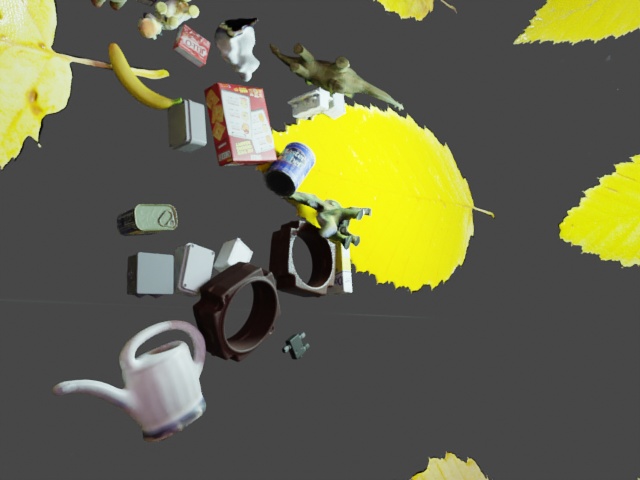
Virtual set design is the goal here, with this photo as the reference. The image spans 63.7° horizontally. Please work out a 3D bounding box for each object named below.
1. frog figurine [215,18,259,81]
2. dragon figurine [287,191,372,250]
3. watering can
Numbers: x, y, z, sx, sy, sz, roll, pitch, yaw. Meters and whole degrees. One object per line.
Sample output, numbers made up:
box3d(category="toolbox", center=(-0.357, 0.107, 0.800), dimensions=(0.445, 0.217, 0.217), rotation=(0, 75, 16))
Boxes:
box3d(category="frog figurine", center=(-0.232, -0.541, 1.468), dimensions=(0.123, 0.155, 0.141), rotation=(9, 46, 9))
box3d(category="dragon figurine", center=(0.005, -0.076, 1.508), dimensions=(0.244, 0.121, 0.411), rotation=(25, 12, 22))
box3d(category="watering can", center=(-0.351, 0.301, 1.038), dimensions=(0.103, 0.224, 0.351), rotation=(-15, 5, 34))
